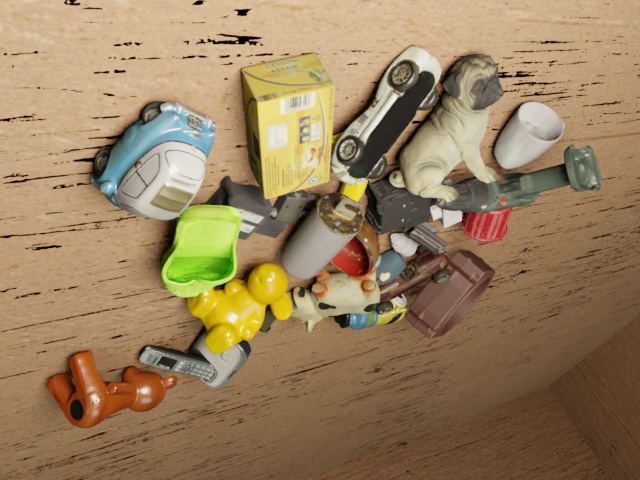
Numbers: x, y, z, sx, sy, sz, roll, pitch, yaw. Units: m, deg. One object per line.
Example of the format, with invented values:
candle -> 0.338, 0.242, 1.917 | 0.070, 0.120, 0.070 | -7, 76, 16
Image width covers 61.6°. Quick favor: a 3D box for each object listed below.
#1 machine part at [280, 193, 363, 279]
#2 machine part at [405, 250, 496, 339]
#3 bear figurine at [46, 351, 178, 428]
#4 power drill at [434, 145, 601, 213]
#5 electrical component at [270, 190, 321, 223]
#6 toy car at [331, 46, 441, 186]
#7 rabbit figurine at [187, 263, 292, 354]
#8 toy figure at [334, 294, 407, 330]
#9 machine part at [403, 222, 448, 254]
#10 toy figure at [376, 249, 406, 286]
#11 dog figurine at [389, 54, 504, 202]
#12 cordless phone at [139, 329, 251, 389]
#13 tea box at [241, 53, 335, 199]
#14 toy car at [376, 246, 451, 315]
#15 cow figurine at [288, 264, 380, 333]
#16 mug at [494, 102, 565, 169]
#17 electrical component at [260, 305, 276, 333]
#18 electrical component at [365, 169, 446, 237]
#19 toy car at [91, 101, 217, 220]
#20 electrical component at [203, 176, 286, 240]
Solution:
machine part -> -0.002, -0.003, 0.859 | 0.079, 0.079, 0.243 | -8, 158, -27
machine part -> 0.300, 0.125, 1.220 | 0.201, 0.087, 0.201 | -56, 155, 14
bear figurine -> -0.379, 0.271, 1.008 | 0.120, 0.132, 0.196 | -42, 163, 26
power drill -> 0.332, -0.089, 0.883 | 0.232, 0.086, 0.207 | -7, 169, -41
electrical component -> -0.047, -0.054, 0.837 | 0.094, 0.021, 0.063 | -1, 140, -34
toy car -> 0.087, -0.160, 0.721 | 0.073, 0.056, 0.201 | 20, 111, -49
rabbit figurine -> -0.115, 0.107, 0.931 | 0.173, 0.122, 0.162 | -45, 149, 23
toy figure -> 0.114, 0.156, 1.205 | 0.180, 0.082, 0.089 | -12, 152, -29
machine part -> 0.197, -0.008, 1.007 | 0.039, 0.084, 0.139 | -63, 175, 11
toy figure -> 0.105, 0.079, 1.105 | 0.154, 0.058, 0.064 | -38, 169, 13
dog figurine -> 0.176, -0.166, 0.786 | 0.172, 0.121, 0.190 | -26, 134, -6
cordless phone -> -0.242, 0.211, 1.038 | 0.184, 0.089, 0.146 | 20, 128, -28
tea box -> -0.039, -0.138, 0.677 | 0.098, 0.068, 0.169 | -16, 148, -15
toy car -> 0.177, 0.080, 1.132 | 0.202, 0.089, 0.053 | -29, 150, 6
cow figurine -> 0.021, 0.116, 1.055 | 0.195, 0.085, 0.127 | -7, 131, 8
mug -> 0.352, -0.172, 0.911 | 0.109, 0.081, 0.107 | -19, 162, -25
electrical component -> -0.116, 0.143, 1.056 | 0.078, 0.045, 0.102 | -51, 155, -15
electrical component -> 0.147, -0.072, 0.920 | 0.134, 0.058, 0.114 | -21, 150, -8
toy car -> -0.185, -0.077, 0.629 | 0.161, 0.103, 0.109 | -39, 147, 22
electrical component -> -0.105, -0.041, 0.787 | 0.119, 0.048, 0.075 | 13, 132, -44
